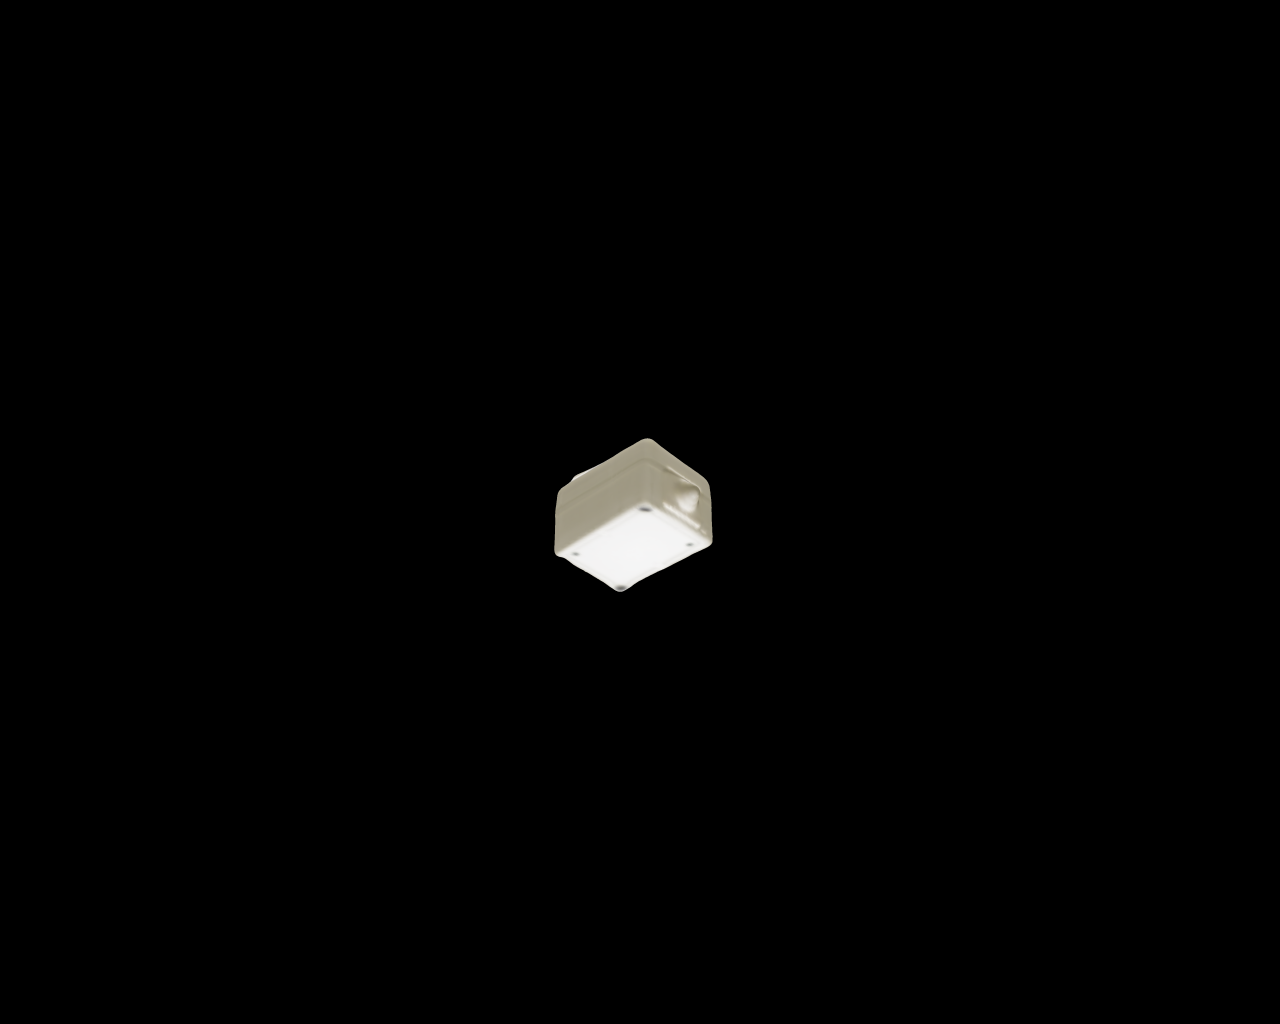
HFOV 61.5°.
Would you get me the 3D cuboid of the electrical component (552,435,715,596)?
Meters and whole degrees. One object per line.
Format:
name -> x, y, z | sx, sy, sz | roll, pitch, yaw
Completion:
electrical component -> 0.001, -0.003, 0.650 | 0.096, 0.061, 0.061 | -29, -46, 33
